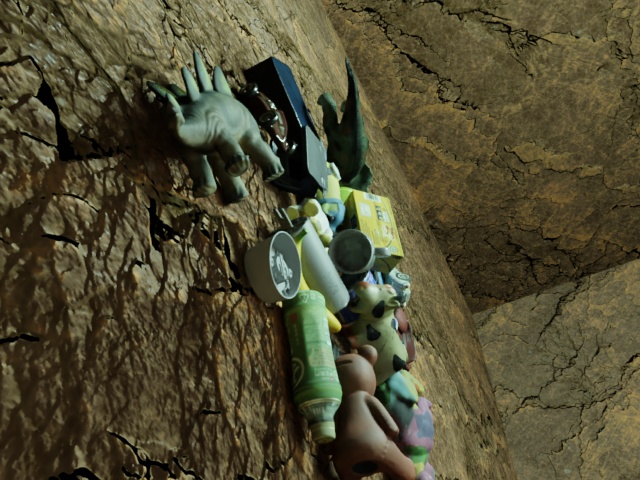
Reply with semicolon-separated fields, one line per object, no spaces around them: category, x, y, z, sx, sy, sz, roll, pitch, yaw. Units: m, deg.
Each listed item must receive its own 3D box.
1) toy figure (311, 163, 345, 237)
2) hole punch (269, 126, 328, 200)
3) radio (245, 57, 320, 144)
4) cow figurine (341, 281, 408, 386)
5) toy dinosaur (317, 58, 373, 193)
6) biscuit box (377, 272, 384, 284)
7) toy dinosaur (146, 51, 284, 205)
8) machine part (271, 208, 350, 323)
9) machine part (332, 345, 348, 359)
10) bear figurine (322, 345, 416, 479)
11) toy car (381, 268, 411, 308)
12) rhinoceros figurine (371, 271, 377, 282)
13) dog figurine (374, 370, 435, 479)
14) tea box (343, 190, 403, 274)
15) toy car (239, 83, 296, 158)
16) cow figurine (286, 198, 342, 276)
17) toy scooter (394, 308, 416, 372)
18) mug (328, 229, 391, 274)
toy figure;0.006;-0.086;1.148;0.089;0.082;0.180;6;74;-35
hole punch;-0.040;-0.148;1.067;0.115;0.092;0.142;39;40;-57
radio;-0.072;-0.278;1.188;0.229;0.073;0.131;68;16;-5
cow figurine;0.108;0.163;0.994;0.194;0.127;0.086;67;-8;-20
toy dinosaur;0.064;-0.215;1.256;0.192;0.131;0.404;61;-11;20
biscuit box;0.114;0.089;1.303;0.059;0.063;0.203;35;37;-62
toy dinosaur;-0.140;-0.160;0.788;0.198;0.105;0.471;64;6;1
machine part;-0.016;0.048;0.938;0.243;0.079;0.079;62;18;-17
machine part;0.053;0.252;0.962;0.138;0.039;0.084;56;15;-29
bear figurine;0.061;0.273;0.835;0.196;0.120;0.131;-98;162;-54
toy car;0.170;0.097;1.351;0.202;0.056;0.073;-128;-139;-60
rhinoceros figurine;0.093;0.052;1.204;0.190;0.073;0.111;-76;165;-59
dog figurine;0.158;0.380;1.007;0.191;0.108;0.219;57;23;-33
tea box;0.108;-0.019;1.151;0.098;0.068;0.170;13;47;-21
toy car;-0.096;-0.230;1.015;0.089;0.053;0.202;60;-1;-41
cow figurine;-0.004;-0.002;1.064;0.098;0.068;0.167;-55;122;-77
toy scooter;0.193;0.246;1.330;0.135;0.075;0.183;-91;157;-49
mug;0.078;0.023;1.005;0.107;0.110;0.080;20;63;-75
